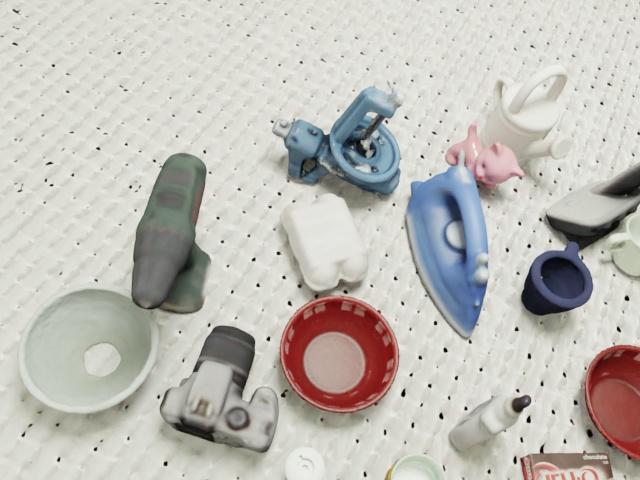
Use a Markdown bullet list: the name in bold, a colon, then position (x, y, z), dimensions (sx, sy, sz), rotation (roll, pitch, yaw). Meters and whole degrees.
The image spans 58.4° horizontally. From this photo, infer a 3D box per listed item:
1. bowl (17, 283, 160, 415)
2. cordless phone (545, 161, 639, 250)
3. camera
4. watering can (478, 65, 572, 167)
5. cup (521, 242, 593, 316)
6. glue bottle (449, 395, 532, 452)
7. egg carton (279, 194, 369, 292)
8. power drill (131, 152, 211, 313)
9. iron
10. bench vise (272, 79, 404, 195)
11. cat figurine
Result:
- **bowl**: position (-0.286, 0.144, 0.731), dimensions (0.167, 0.075, 0.167), rotation (4, 62, -7)
- **cordless phone**: position (0.457, -0.077, 0.899), dimensions (0.148, 0.185, 0.094), rotation (-31, 70, -22)
- **camera**: position (-0.113, 0.182, 0.722), dimensions (0.143, 0.101, 0.137), rotation (16, 61, 0)
- **watering can**: position (0.348, -0.206, 0.946), dimensions (0.172, 0.194, 0.101), rotation (43, 64, 14)
- **cup**: position (0.347, 0.063, 0.859), dimensions (0.091, 0.095, 0.118), rotation (28, 62, 7)
- **glue bottle**: position (0.219, 0.219, 0.711), dimensions (0.078, 0.173, 0.037), rotation (-32, 70, -22)
- **egg carton**: position (0.008, 0.003, 0.854), dimensions (0.107, 0.069, 0.150), rotation (-17, 66, -17)
- **power drill**: position (-0.187, 0.014, 0.739), dimensions (0.075, 0.208, 0.229), rotation (6, 61, -5)
- **iron**: position (0.211, 0.001, 0.845), dimensions (0.119, 0.141, 0.258), rotation (-3, 63, -10)
- **bench vise**: position (0.035, -0.149, 0.853), dimensions (0.207, 0.220, 0.121), rotation (-1, 62, -9)
- **cat figurine**: position (0.273, -0.135, 0.941), dimensions (0.067, 0.118, 0.127), rotation (-18, 66, -17)
